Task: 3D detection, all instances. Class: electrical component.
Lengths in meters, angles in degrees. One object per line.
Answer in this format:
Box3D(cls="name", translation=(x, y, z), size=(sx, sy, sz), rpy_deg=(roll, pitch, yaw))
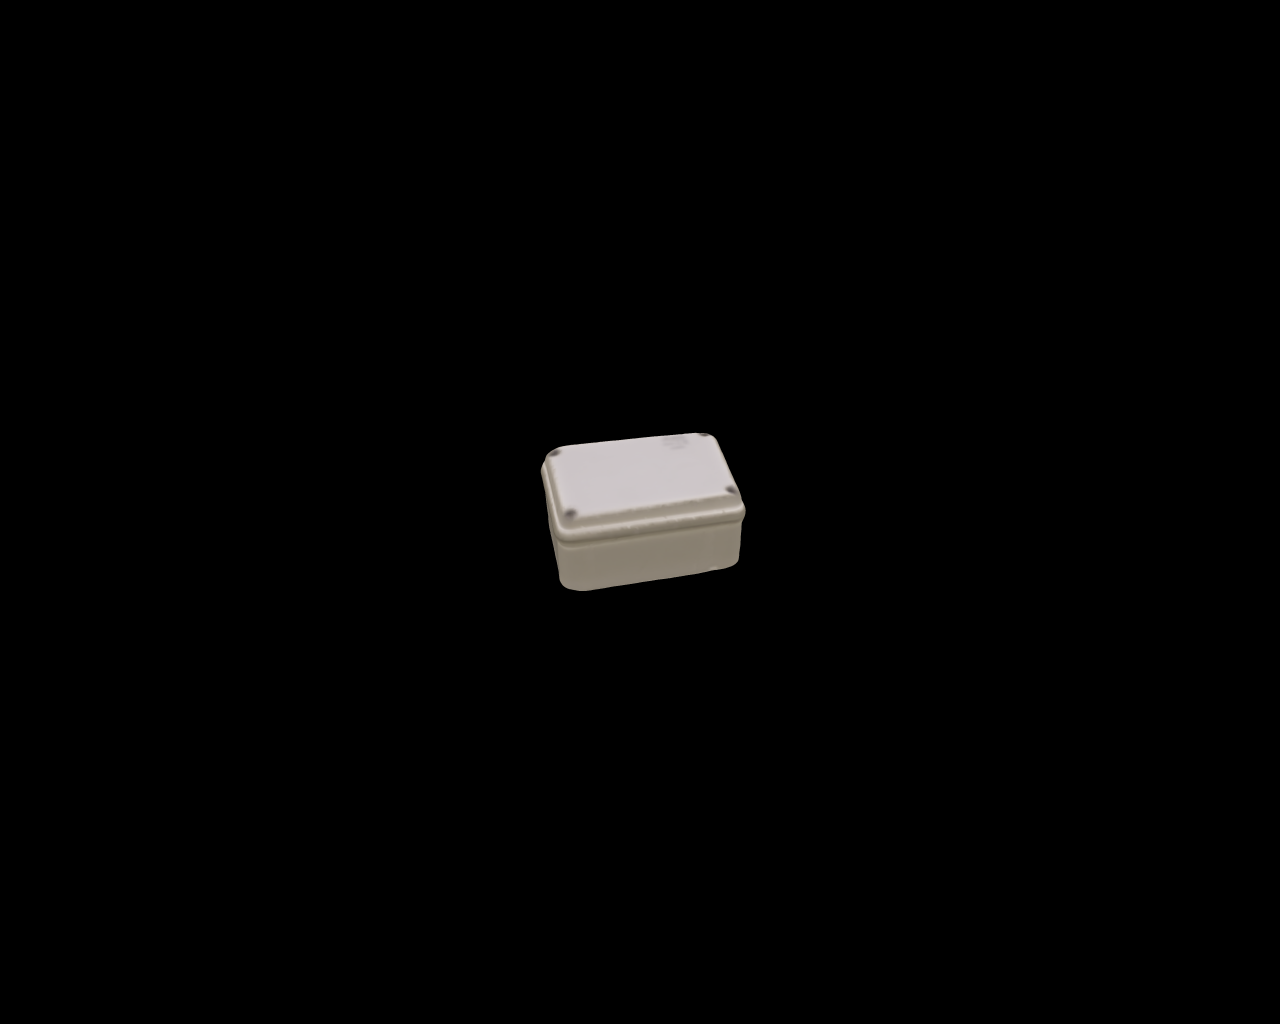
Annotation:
Box3D(cls="electrical component", translation=(0.001, -0.003, 0.650), size=(0.113, 0.057, 0.078), rpy_deg=(-7, 39, -9))
